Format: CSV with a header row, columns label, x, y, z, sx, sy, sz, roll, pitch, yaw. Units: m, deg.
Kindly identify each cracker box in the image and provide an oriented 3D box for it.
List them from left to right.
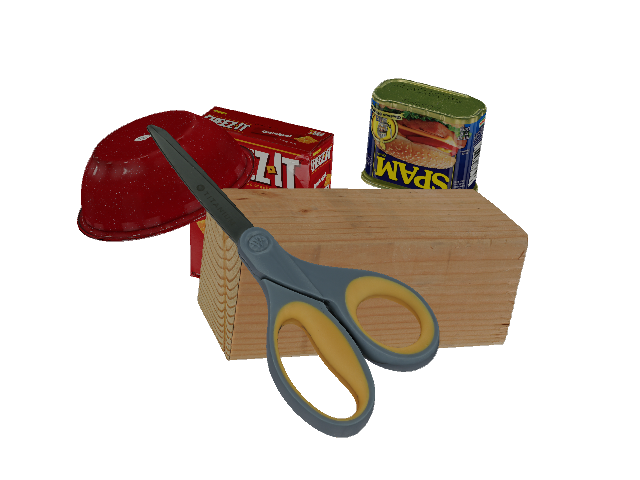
label,x,y,z,sx,sy,sz,roll,pitch,yaw
cracker box,-0.076,-0.039,1.304,0.164,0.214,0.072,15,31,20

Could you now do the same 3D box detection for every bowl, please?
label,x,y,z,sx,sy,sz,roll,pitch,yaw
bowl,-0.138,-0.064,0.896,0.162,0.055,0.162,-15,29,8

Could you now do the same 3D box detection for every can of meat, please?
label,x,y,z,sx,sy,sz,roll,pitch,yaw
can of meat,0.090,-0.086,0.927,0.102,0.084,0.057,18,34,21

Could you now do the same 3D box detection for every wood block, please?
label,x,y,z,sx,sy,sz,roll,pitch,yaw
wood block,0.028,0.020,0.748,0.205,0.091,0.090,-1,25,-21

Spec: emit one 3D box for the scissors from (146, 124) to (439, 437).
label,x,y,z,sx,sy,sz,roll,pitch,yaw
scissors,-0.011,0.005,0.545,0.096,0.202,0.016,-17,-29,-18
